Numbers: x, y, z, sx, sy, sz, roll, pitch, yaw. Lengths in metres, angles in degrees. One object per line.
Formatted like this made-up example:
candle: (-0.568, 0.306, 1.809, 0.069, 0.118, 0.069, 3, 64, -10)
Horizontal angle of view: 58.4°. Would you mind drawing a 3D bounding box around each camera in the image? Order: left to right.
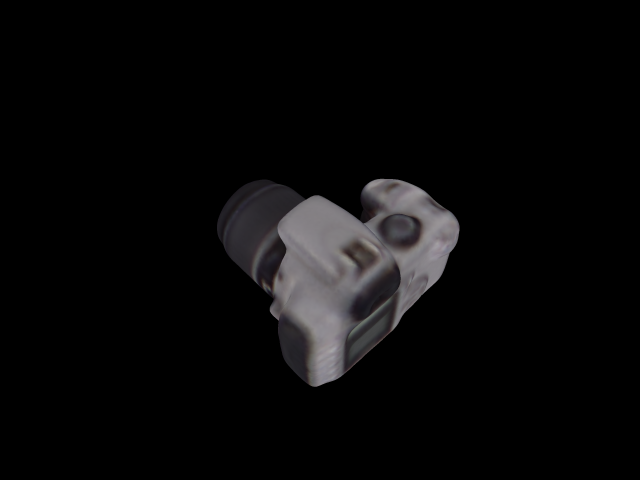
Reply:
camera: (0.004, 0.001, 0.400, 0.143, 0.101, 0.136, -39, 62, -24)
